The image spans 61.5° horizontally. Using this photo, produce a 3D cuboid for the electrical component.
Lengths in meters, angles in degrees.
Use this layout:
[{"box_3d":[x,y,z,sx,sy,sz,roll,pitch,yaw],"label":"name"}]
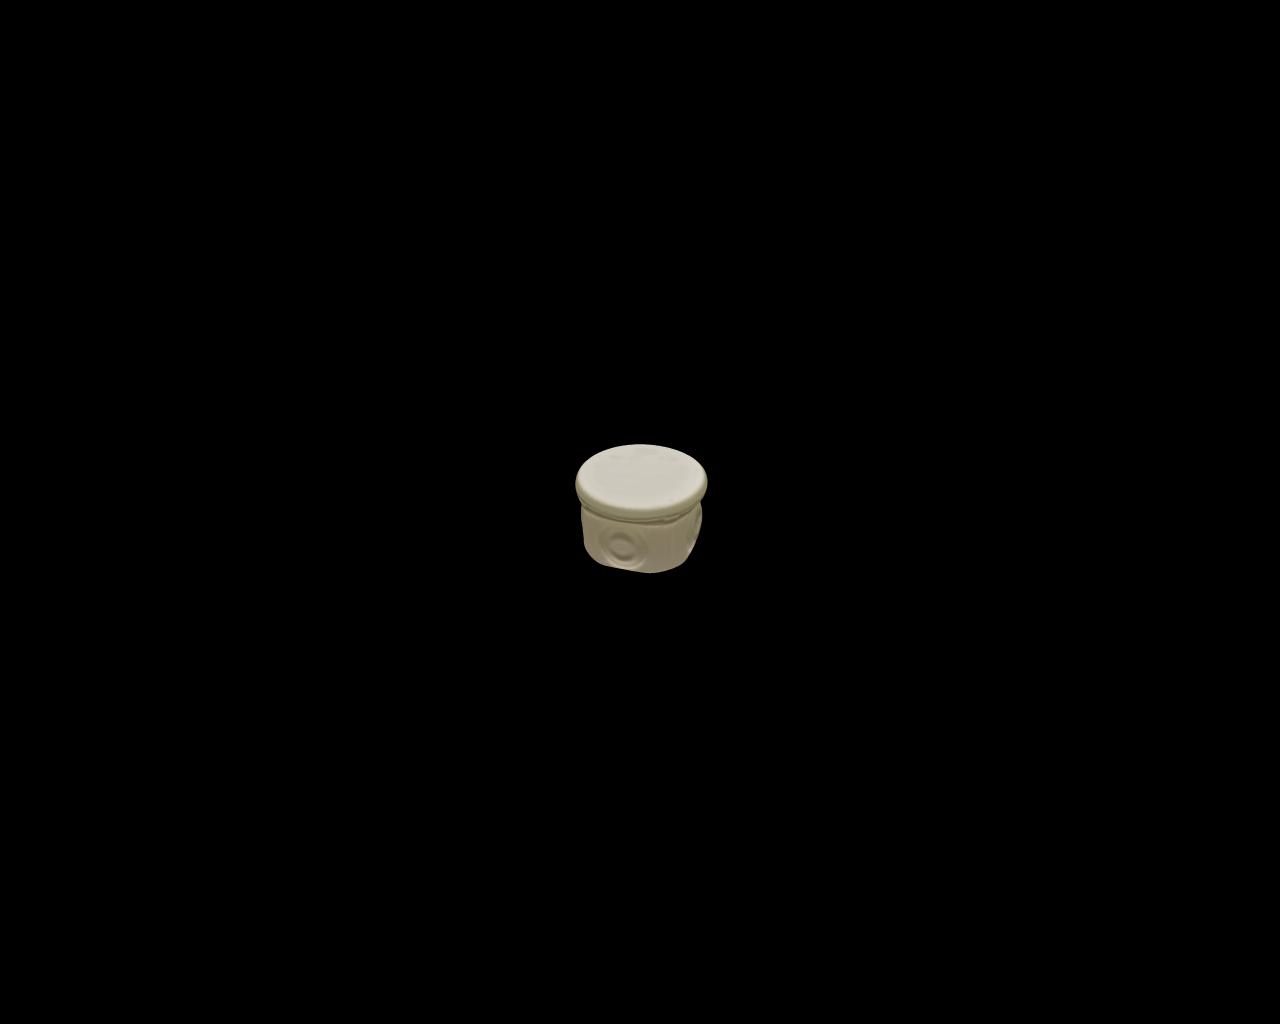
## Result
[{"box_3d":[0.001,-0.003,0.650,0.080,0.050,0.080,0,33,0],"label":"electrical component"}]
